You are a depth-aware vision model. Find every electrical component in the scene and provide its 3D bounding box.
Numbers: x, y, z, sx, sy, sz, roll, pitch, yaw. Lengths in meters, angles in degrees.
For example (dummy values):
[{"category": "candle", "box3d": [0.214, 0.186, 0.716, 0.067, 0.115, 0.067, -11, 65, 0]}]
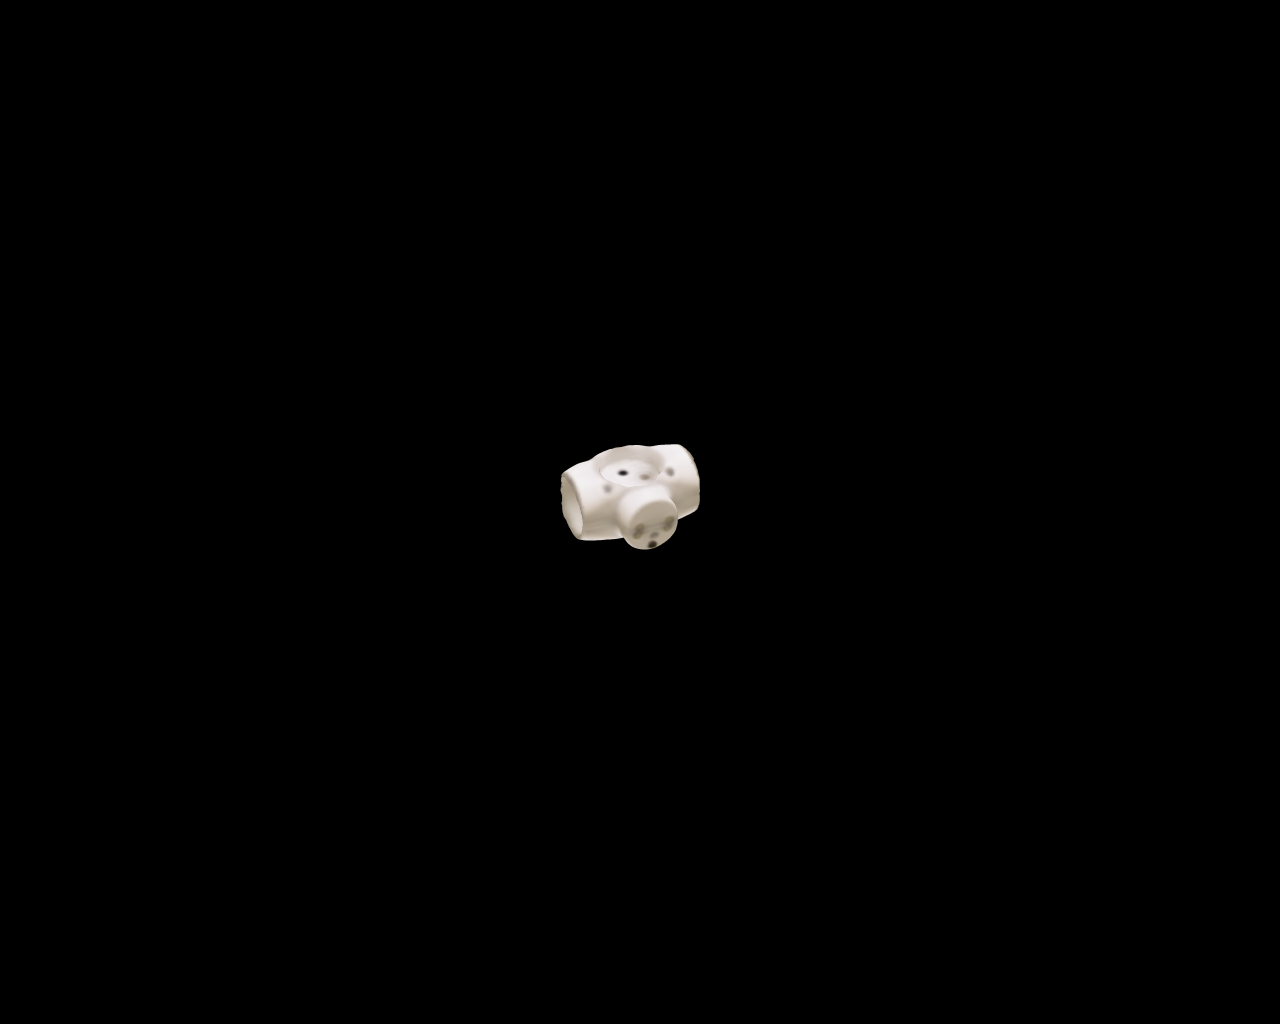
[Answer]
[{"category": "electrical component", "box3d": [0.001, -0.003, 0.650, 0.077, 0.044, 0.079, -14, 40, -17]}]
